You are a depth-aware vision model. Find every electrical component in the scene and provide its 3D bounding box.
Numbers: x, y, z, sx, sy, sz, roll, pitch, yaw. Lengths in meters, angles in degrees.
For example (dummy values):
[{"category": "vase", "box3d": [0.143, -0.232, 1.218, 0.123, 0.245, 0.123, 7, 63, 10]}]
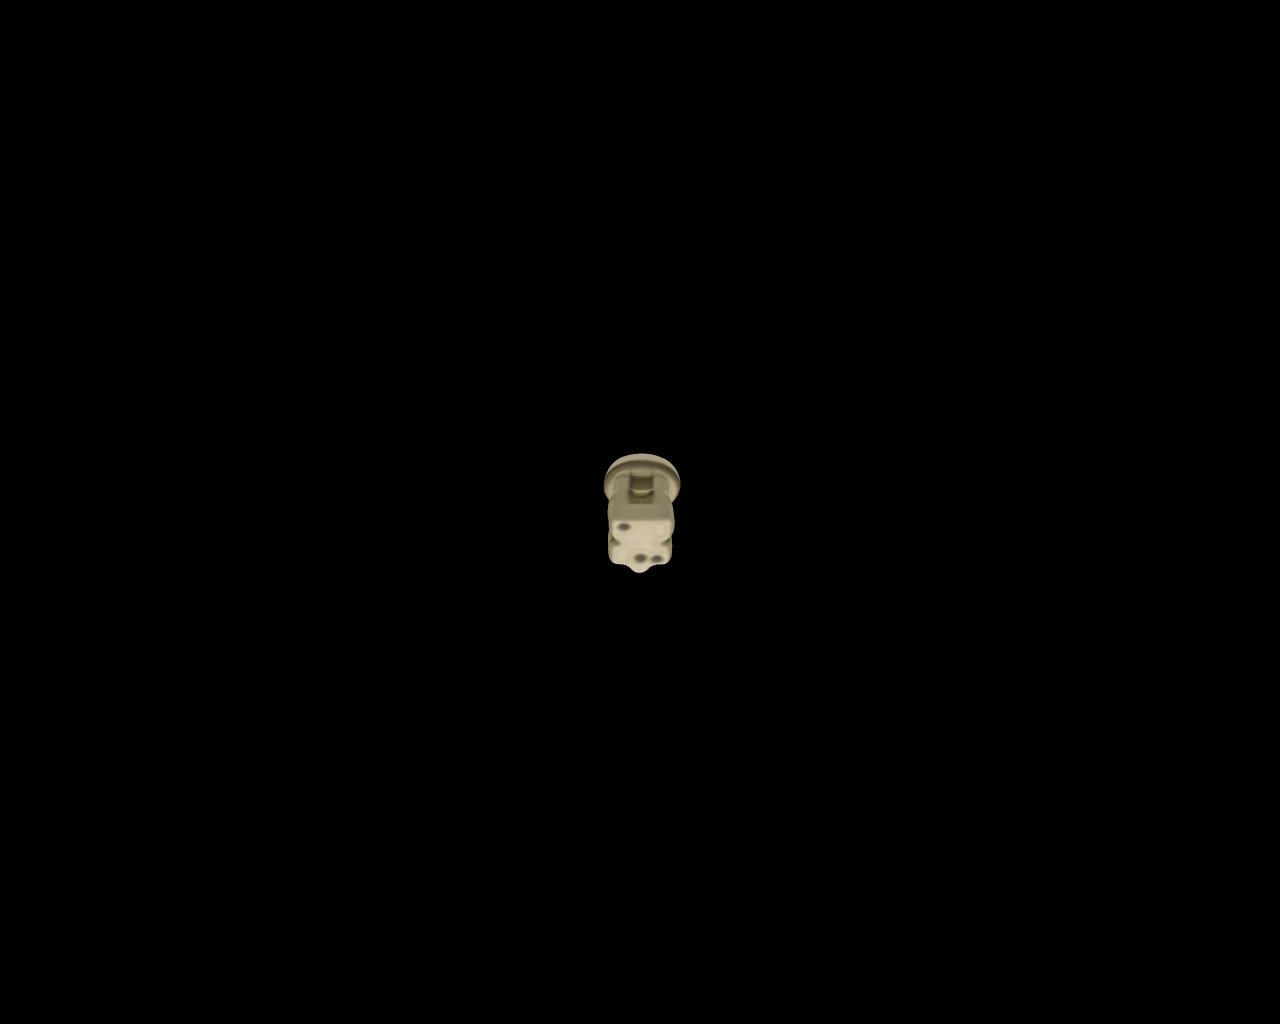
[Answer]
[{"category": "electrical component", "box3d": [0.001, -0.003, 0.650, 0.048, 0.055, 0.066, 2, -40, -2]}]
